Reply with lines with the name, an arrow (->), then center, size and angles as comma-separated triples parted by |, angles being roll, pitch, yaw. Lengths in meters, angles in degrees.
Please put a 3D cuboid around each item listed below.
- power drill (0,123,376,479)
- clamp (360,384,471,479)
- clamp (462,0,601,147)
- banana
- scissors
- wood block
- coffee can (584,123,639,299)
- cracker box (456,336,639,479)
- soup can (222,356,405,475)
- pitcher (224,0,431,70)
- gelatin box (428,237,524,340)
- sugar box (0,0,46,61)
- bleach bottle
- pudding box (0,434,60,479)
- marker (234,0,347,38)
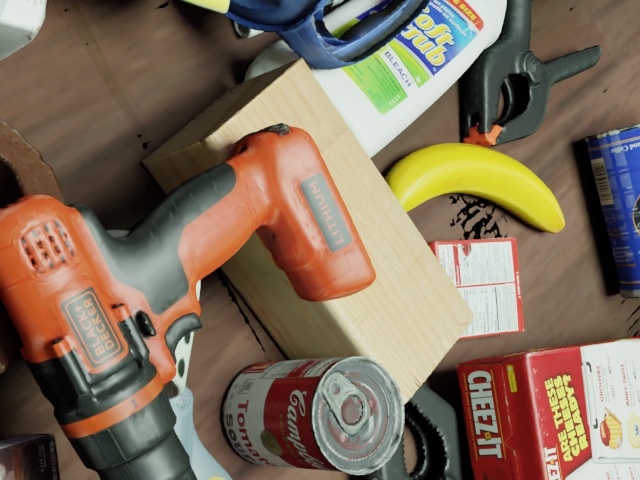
power drill -> -0.058, 0.036, 0.545 | 0.187, 0.057, 0.184 | -33, 104, -36
clamp -> 0.086, 0.180, 0.754 | 0.164, 0.036, 0.210 | -21, 99, -39
clamp -> 0.170, -0.134, 0.864 | 0.120, 0.039, 0.171 | 33, 70, -22
banana -> 0.116, -0.039, 0.813 | 0.197, 0.037, 0.069 | -2, 101, -35
scissors -> -0.074, 0.113, 0.659 | 0.096, 0.016, 0.201 | 25, 70, -33
wood block -> -0.004, 0.001, 0.683 | 0.090, 0.090, 0.206 | -45, 110, -31
coffee can -> 0.289, -0.031, 0.895 | 0.102, 0.103, 0.140 | -14, 91, -37
cracker box -> 0.198, 0.159, 0.796 | 0.213, 0.072, 0.164 | -1, 79, -46
soup can -> -0.007, 0.107, 0.656 | 0.068, 0.102, 0.068 | 6, 80, -36
pitcher -> 0.029, -0.228, 0.680 | 0.145, 0.149, 0.242 | 36, 50, 19
gelatin box -> 0.110, 0.037, 0.799 | 0.089, 0.030, 0.073 | -3, 86, -37
sugar box -> -0.235, -0.130, 0.530 | 0.175, 0.094, 0.048 | 12, 77, -34
bleach bottle -> 0.060, -0.149, 0.770 | 0.102, 0.068, 0.250 | 49, 53, -5
pudding box -> -0.170, 0.163, 0.545 | 0.090, 0.039, 0.113 | -2, 81, -67
marker -> -0.009, -0.167, 0.748 | 0.120, 0.020, 0.020 | -28, 100, -36
